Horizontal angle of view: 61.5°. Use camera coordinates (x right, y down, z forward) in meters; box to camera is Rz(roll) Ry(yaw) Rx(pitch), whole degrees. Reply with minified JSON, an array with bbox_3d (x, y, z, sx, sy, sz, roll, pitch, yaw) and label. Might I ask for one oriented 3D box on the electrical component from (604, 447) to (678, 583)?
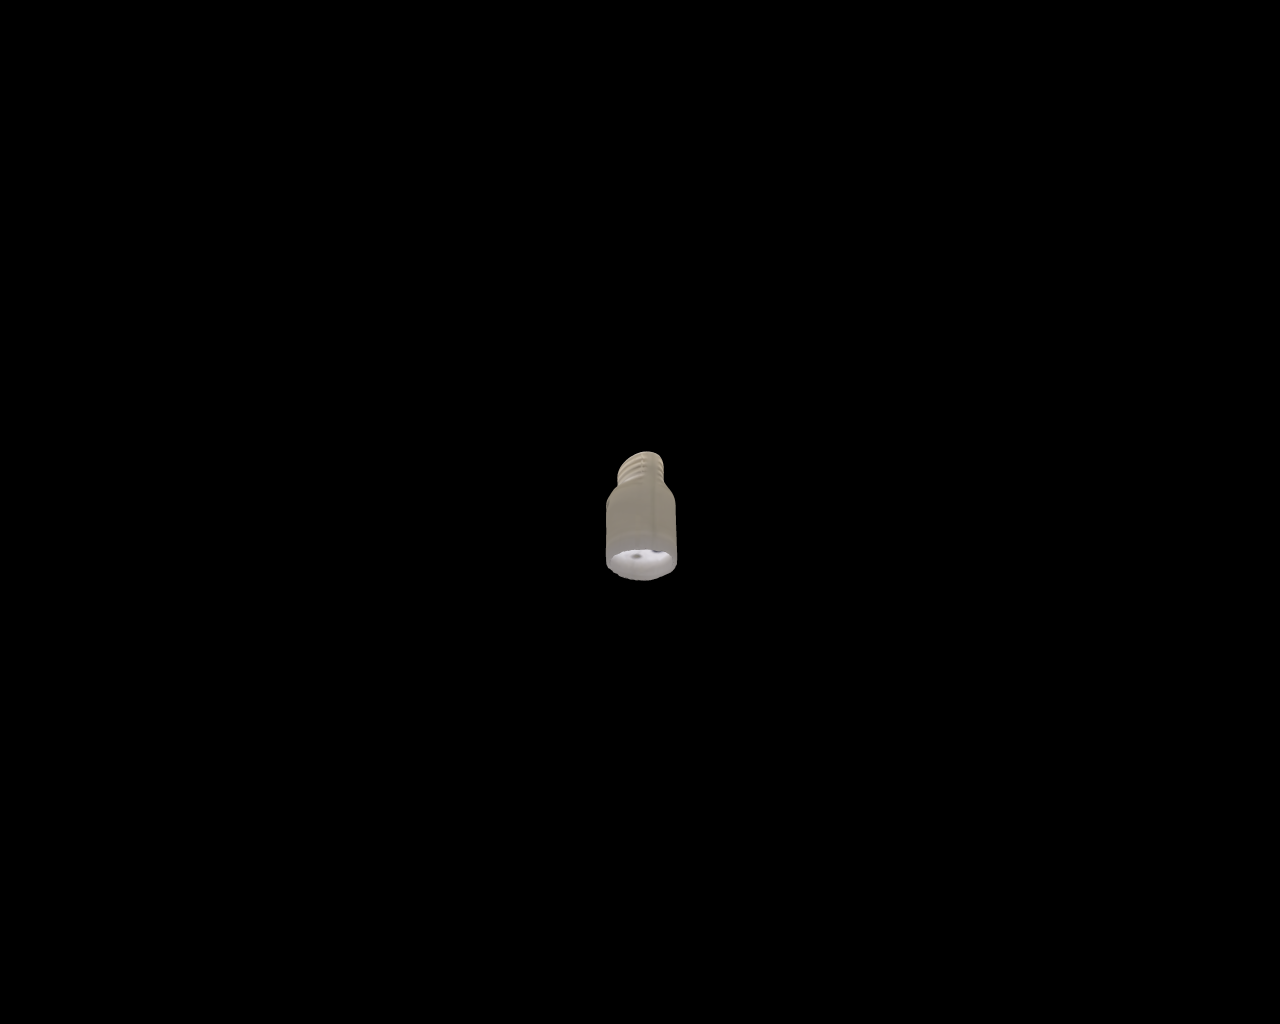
[{"bbox_3d":[0.001,-0.003,0.650,0.043,0.081,0.043,0,-30,0],"label":"electrical component"}]
